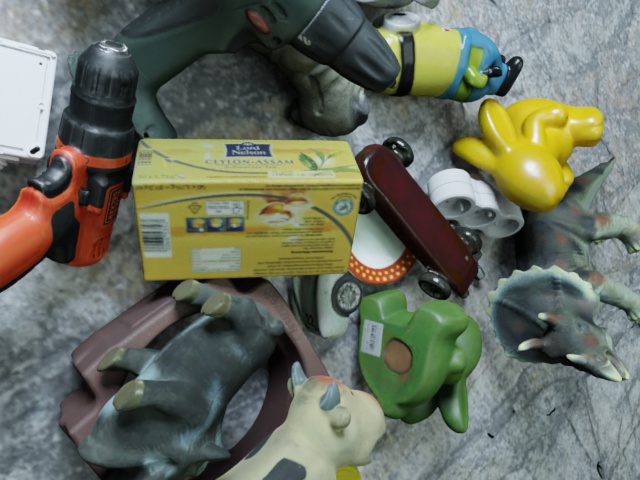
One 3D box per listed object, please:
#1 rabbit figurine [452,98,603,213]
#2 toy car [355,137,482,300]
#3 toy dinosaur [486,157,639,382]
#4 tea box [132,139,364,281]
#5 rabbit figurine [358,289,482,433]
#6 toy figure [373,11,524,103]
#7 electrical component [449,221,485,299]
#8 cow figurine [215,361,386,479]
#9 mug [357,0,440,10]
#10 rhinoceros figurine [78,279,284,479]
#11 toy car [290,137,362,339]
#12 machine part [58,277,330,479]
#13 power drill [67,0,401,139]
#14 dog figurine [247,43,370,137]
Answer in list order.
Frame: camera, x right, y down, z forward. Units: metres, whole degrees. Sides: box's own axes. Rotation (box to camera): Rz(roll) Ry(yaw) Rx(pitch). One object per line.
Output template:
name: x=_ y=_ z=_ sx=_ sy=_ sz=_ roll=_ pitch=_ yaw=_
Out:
rabbit figurine: x=0.250 y=-0.105 z=0.640 sx=0.162 sy=0.121 sz=0.173 roll=29 pitch=45 yaw=-3
toy car: x=0.104 y=-0.020 z=0.593 sx=0.202 sy=0.053 sz=0.089 roll=47 pitch=63 yaw=-19
toy dinosaur: x=0.321 y=0.016 z=0.707 sx=0.192 sy=0.131 sz=0.405 roll=23 pitch=53 yaw=-11
tea box: x=-0.058 y=-0.025 z=0.436 sx=0.170 sy=0.068 sz=0.098 roll=-1 pitch=128 yaw=-13
rabbit figurine: x=0.136 y=0.135 z=0.611 sx=0.170 sy=0.121 sz=0.159 roll=4 pitch=85 yaw=-46
toy figure: x=0.130 y=-0.193 z=0.593 sx=0.180 sy=0.082 sz=0.089 roll=10 pitch=81 yaw=-17
electrical component: x=0.174 y=0.024 z=0.680 sx=0.063 sy=0.021 sz=0.094 roll=-44 pitch=113 yaw=-22
cow figurine: x=-0.027 y=0.188 z=0.435 sx=0.195 sy=0.086 sz=0.127 roll=-31 pitch=113 yaw=-26
mug: x=0.082 y=-0.278 z=0.560 sx=0.107 sy=0.110 sz=0.080 roll=-29 pitch=151 yaw=-57
rhinoceros figurine: x=-0.105 y=0.119 z=0.394 sx=0.190 sy=0.073 sz=0.112 roll=-54 pitch=127 yaw=-20
toy car: x=-0.001 y=-0.002 z=0.543 sx=0.056 sy=0.074 sz=0.201 roll=-7 pitch=96 yaw=-31
machine part: x=-0.104 y=0.139 z=0.481 sx=0.201 sy=0.087 sz=0.201 roll=-38 pitch=109 yaw=-25
power drill: x=-0.077 y=-0.150 z=0.426 sx=0.207 sy=0.086 sz=0.231 roll=-35 pitch=116 yaw=21
dog figurine: x=-0.040 y=-0.185 z=0.508 sx=0.172 sy=0.121 sz=0.190 roll=-2 pitch=114 yaw=2
